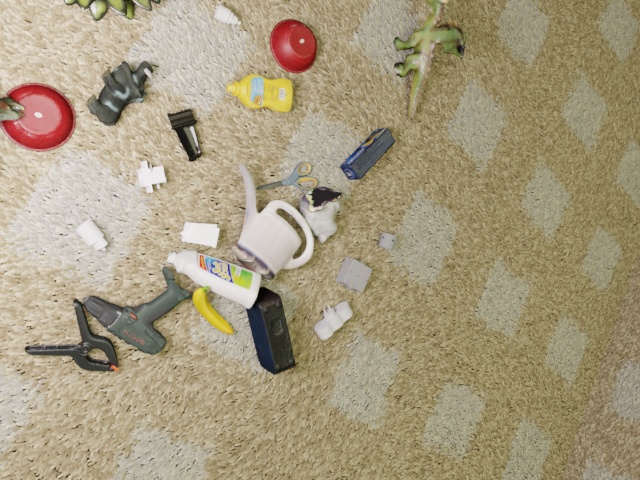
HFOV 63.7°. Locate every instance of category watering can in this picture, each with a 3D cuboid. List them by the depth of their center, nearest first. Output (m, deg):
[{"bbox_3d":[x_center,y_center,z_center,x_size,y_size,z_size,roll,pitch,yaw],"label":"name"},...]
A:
[{"bbox_3d":[-0.163,-0.029,1.457,0.343,0.104,0.227,46,71,-24],"label":"watering can"}]

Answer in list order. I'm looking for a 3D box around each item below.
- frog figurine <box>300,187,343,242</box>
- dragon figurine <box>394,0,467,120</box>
[{"bbox_3d":[0.005,-0.079,1.578,0.140,0.124,0.155,-45,150,-30],"label":"frog figurine"},{"bbox_3d":[0.370,-0.615,1.690,0.123,0.242,0.409,-6,93,-35],"label":"dragon figurine"}]
